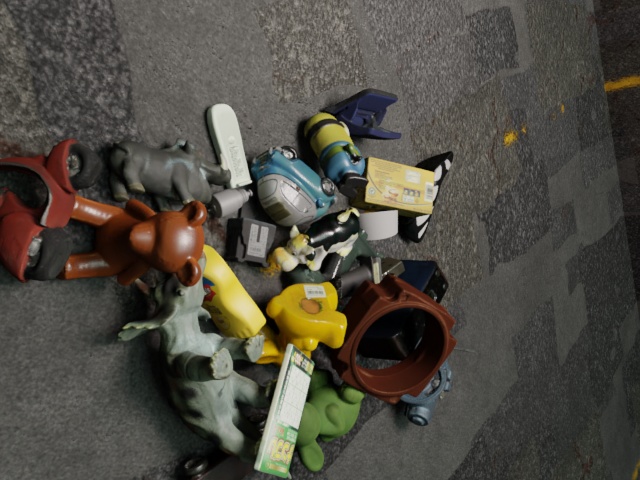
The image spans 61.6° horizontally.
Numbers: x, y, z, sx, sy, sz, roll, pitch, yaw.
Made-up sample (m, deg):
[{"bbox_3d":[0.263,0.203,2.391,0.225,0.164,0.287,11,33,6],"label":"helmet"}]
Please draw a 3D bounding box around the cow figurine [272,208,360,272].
[{"bbox_3d":[-0.002,-0.001,0.931,0.167,0.098,0.068,-23,66,-39],"label":"cow figurine"}]

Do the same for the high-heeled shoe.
[{"bbox_3d":[0.267,-0.106,1.273,0.249,0.086,0.145,-36,112,-32],"label":"high-heeled shoe"}]

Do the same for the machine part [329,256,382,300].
[{"bbox_3d":[0.070,0.077,1.003,0.139,0.039,0.084,-17,108,-41],"label":"machine part"}]

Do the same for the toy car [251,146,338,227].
[{"bbox_3d":[-0.052,-0.079,0.930,0.161,0.109,0.103,43,46,-30],"label":"toy car"}]

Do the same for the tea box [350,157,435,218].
[{"bbox_3d":[0.154,-0.108,1.139,0.169,0.068,0.098,10,81,-24],"label":"tea box"}]

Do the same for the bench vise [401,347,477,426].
[{"bbox_3d":[0.232,0.278,1.197,0.223,0.129,0.240,-51,129,-32],"label":"bench vise"}]

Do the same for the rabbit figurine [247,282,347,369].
[{"bbox_3d":[-0.046,0.169,0.919,0.162,0.122,0.173,-6,135,-24],"label":"rabbit figurine"}]

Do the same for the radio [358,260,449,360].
[{"bbox_3d":[0.169,0.142,1.131,0.073,0.131,0.229,54,54,-27],"label":"radio"}]

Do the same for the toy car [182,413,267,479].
[{"bbox_3d":[-0.143,0.361,0.868,0.202,0.053,0.089,-22,103,-47],"label":"toy car"}]

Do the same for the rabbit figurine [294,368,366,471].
[{"bbox_3d":[-0.019,0.316,0.952,0.170,0.121,0.159,5,106,-59],"label":"rabbit figurine"}]

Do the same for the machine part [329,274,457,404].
[{"bbox_3d":[0.130,0.181,0.969,0.201,0.087,0.201,32,98,-22],"label":"machine part"}]

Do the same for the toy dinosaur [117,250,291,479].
[{"bbox_3d":[-0.168,0.212,0.788,0.131,0.192,0.404,-46,133,-49],"label":"toy dinosaur"}]

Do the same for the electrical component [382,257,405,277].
[{"bbox_3d":[0.134,0.074,1.127,0.078,0.102,0.045,-33,115,-30],"label":"electrical component"}]

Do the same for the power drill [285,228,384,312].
[{"bbox_3d":[0.041,0.089,1.052,0.207,0.086,0.231,-51,120,-24],"label":"power drill"}]

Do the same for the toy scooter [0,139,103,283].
[{"bbox_3d":[-0.356,-0.047,0.648,0.135,0.075,0.183,22,90,-3],"label":"toy scooter"}]

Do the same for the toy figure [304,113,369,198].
[{"bbox_3d":[0.029,-0.163,0.993,0.089,0.082,0.180,45,20,-50],"label":"toy figure"}]

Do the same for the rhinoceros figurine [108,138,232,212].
[{"bbox_3d":[-0.221,-0.099,0.803,0.190,0.073,0.112,6,73,-42],"label":"rhinoceros figurine"}]

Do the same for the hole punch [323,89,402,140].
[{"bbox_3d":[0.092,-0.237,1.080,0.142,0.116,0.092,-9,87,-46],"label":"hole punch"}]

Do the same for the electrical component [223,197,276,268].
[{"bbox_3d":[-0.116,-0.015,0.915,0.074,0.048,0.119,19,77,-43],"label":"electrical component"}]

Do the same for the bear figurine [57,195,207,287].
[{"bbox_3d":[-0.240,0.002,0.688,0.132,0.196,0.120,8,86,-43],"label":"bear figurine"}]
